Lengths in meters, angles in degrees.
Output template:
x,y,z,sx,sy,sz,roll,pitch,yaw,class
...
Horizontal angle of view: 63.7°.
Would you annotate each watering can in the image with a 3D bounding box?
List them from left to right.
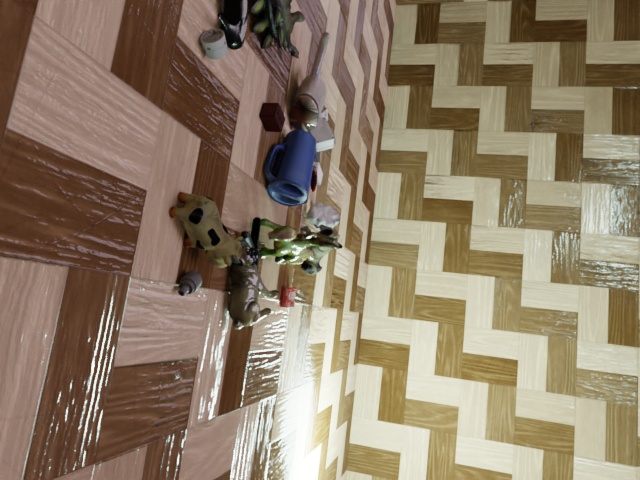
x,y,z,sx,sy,sz,roll,pitch,yaw,class
-0.029,-0.518,1.771,0.339,0.104,0.230,103,2,-49,watering can

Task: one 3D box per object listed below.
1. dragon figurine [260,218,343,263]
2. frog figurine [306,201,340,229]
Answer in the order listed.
x,y,z,sx,sy,sz,roll,pitch,yaw,class
-0.043,0.020,1.588,0.407,0.243,0.123,20,78,-54,dragon figurine
0.006,-0.104,2.064,0.140,0.122,0.156,65,4,39,frog figurine
